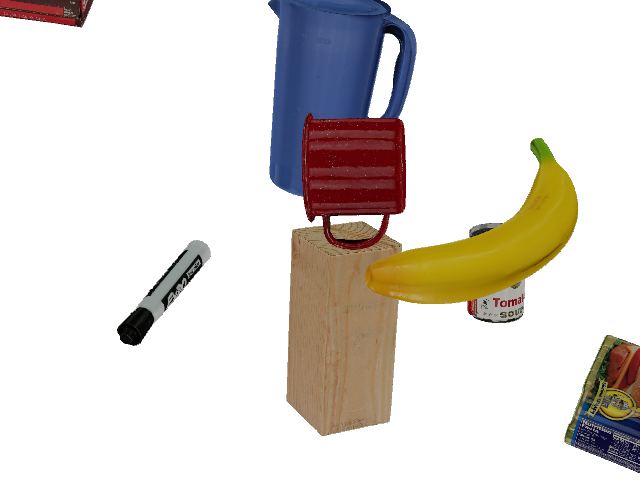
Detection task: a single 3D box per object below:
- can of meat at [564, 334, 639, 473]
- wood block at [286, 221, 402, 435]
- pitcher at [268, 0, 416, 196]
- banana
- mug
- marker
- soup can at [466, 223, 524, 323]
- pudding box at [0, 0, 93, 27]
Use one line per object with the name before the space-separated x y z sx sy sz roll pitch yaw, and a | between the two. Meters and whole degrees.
can of meat | 0.238 0.125 0.797 0.084 0.057 0.102 20 42 20
wood block | 0.024 0.093 1.157 0.090 0.206 0.091 -7 21 -26
pitcher | 0.013 -0.176 1.296 0.144 0.243 0.149 -5 28 -25
banana | 0.111 -0.001 0.680 0.070 0.037 0.197 34 47 25
mug | 0.030 -0.050 0.901 0.081 0.117 0.093 0 -8 7
marker | -0.112 0.037 0.769 0.020 0.020 0.121 0 29 22
soup can | 0.207 0.038 1.252 0.068 0.102 0.068 -1 19 0
pudding box | -0.234 -0.225 0.898 0.090 0.039 0.113 8 36 -5
